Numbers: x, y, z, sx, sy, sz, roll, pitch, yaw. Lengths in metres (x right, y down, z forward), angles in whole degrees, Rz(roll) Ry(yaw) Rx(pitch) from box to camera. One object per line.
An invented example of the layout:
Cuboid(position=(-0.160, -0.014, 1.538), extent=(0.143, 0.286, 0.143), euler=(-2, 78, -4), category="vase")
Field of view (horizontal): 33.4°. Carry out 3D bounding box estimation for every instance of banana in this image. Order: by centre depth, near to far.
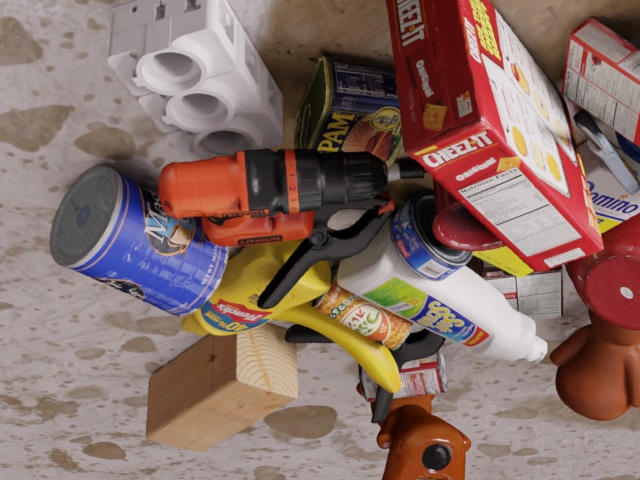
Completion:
Cuboid(position=(0.015, 0.106, 1.216), extent=(0.198, 0.037, 0.070), euler=(27, 130, 1), category="banana")

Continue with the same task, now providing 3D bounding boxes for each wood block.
Cuboid(position=(-0.125, 0.182, 1.324), extent=(0.090, 0.091, 0.206), euler=(21, 141, -32), category="wood block")

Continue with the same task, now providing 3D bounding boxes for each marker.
Cuboid(position=(0.044, -0.062, 1.018), extent=(0.121, 0.020, 0.020), euler=(-6, 147, 5), category="marker")

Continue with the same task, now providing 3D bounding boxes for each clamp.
Cuboid(position=(-0.007, 0.001, 1.055), extent=(0.171, 0.039, 0.120), euler=(-13, 122, 0), category="clamp")
Cuboid(position=(0.084, 0.123, 1.248), extent=(0.210, 0.036, 0.164), euler=(-31, 108, 26), category="clamp")

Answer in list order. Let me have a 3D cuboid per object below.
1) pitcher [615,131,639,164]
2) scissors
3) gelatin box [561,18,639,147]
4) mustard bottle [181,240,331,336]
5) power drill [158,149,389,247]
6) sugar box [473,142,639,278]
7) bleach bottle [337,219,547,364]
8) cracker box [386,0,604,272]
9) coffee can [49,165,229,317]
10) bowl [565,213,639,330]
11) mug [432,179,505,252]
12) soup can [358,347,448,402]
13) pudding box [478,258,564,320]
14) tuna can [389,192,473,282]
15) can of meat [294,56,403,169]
Cuboid(position=(0.336, -0.117, 0.866), extent=(0.149, 0.145, 0.243), euler=(-17, 142, 1), category="pitcher")
Cuboid(position=(0.225, -0.092, 0.893), extent=(0.016, 0.096, 0.201), euler=(-37, 148, 16), category="scissors")
Cuboid(position=(0.241, -0.128, 0.870), extent=(0.030, 0.089, 0.073), euler=(-38, 150, -17), category="gelatin box")
Cuboid(position=(-0.085, 0.059, 1.164), extent=(0.096, 0.058, 0.192), euler=(28, 137, -36), category="mustard bottle")
Cuboid(position=(-0.039, -0.038, 0.922), extent=(0.184, 0.057, 0.188), euler=(-3, 171, -2), category="power drill")
Cuboid(position=(0.235, -0.028, 1.059), extent=(0.093, 0.048, 0.177), euler=(23, 141, -33), category="sugar box")
Cuboid(position=(0.146, 0.066, 1.134), extent=(0.250, 0.068, 0.103), euler=(29, 148, -21), category="bleach bottle")
Cuboid(position=(0.138, -0.092, 0.846), extent=(0.072, 0.164, 0.213), euler=(-24, 141, 27), category="cracker box")
Cuboid(position=(-0.173, 0.003, 1.031), extent=(0.103, 0.103, 0.140), euler=(-27, 140, 34), category="coffee can")
Cuboid(position=(0.321, 0.038, 1.089), extent=(0.162, 0.055, 0.162), euler=(17, 131, 20), category="bowl")
Cuboid(position=(0.146, -0.041, 1.000), extent=(0.093, 0.081, 0.117), euler=(0, 147, -3), category="mug")
Cuboid(position=(0.103, 0.163, 1.327), extent=(0.102, 0.068, 0.068), euler=(-9, 147, 11), category="soup can")
Cuboid(position=(0.224, 0.051, 1.188), extent=(0.090, 0.039, 0.113), euler=(-7, 149, 8), category="pudding box")
Cuboid(position=(0.111, -0.004, 1.052), extent=(0.086, 0.086, 0.034), euler=(21, 139, -32), category="tuna can")
Cuboid(position=(0.030, -0.106, 0.917), extent=(0.083, 0.057, 0.102), euler=(5, 147, -15), category="can of meat")
